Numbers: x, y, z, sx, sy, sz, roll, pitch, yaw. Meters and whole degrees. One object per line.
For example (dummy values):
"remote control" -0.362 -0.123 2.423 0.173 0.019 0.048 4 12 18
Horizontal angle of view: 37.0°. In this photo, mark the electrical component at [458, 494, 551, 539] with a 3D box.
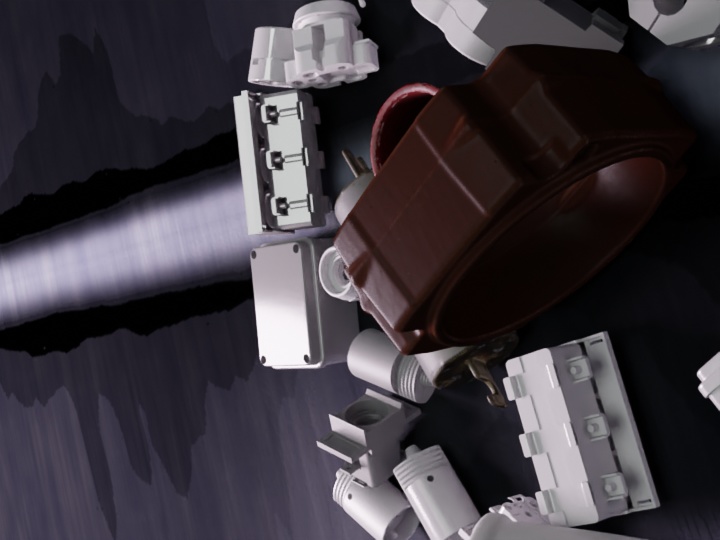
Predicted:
"electrical component" 0.119 0.206 0.799 0.081 0.042 0.063 40 119 36

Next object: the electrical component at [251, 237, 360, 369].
"electrical component" -0.049 0.029 0.949 0.078 0.057 0.113 -6 89 46

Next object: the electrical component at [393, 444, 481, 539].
"electrical component" 0.060 0.176 0.857 0.043 0.043 0.081 -51 58 36

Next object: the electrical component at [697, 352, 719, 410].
"electrical component" 0.259 0.042 0.590 0.056 0.109 0.108 56 129 24

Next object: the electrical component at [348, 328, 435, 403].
"electrical component" 0.033 0.079 0.877 0.081 0.043 0.043 18 106 44

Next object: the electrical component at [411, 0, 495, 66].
"electrical component" 0.077 -0.220 0.799 0.138 0.052 0.073 52 127 30

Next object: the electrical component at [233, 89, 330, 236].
"electrical component" -0.068 -0.094 0.949 0.063 0.079 0.121 -7 88 17

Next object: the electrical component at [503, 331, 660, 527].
"electrical component" 0.148 0.112 0.744 0.079 0.063 0.121 -25 75 45

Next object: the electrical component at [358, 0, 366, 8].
"electrical component" -0.002 -0.254 0.883 0.077 0.043 0.079 -33 66 41

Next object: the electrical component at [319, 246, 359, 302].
"electrical component" 0.000 0.000 0.896 0.048 0.055 0.066 -32 71 43

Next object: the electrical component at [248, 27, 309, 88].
"electrical component" -0.070 -0.189 0.956 0.055 0.055 0.047 10 97 46

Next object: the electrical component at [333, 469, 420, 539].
"electrical component" 0.009 0.194 0.912 0.081 0.043 0.043 34 117 39

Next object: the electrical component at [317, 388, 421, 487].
"electrical component" 0.010 0.140 0.889 0.042 0.081 0.063 20 129 44

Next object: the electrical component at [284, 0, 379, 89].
"electrical component" -0.026 -0.190 0.904 0.078 0.058 0.057 -9 81 21
